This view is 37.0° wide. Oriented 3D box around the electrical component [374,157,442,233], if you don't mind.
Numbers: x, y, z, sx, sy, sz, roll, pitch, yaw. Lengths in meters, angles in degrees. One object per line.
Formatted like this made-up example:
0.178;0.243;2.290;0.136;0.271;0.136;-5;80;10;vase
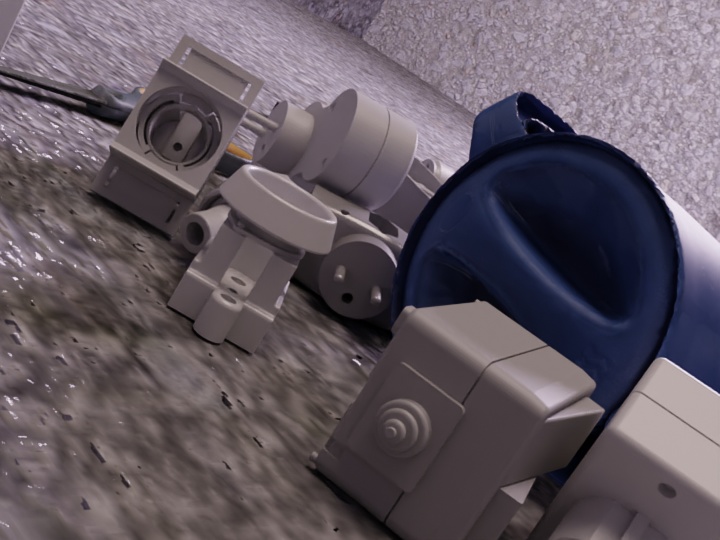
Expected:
0.033;-0.042;0.700;0.099;0.064;0.099;30;13;-7;electrical component

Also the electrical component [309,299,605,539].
0.034;0.052;0.351;0.061;0.061;0.096;36;13;19;electrical component

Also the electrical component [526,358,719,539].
0.081;0.084;0.334;0.047;0.083;0.076;35;51;15;electrical component

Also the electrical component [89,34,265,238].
-0.082;-0.058;0.485;0.042;0.081;0.064;31;-10;-6;electrical component

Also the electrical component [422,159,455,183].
0.074;-0.066;0.934;0.055;0.045;0.045;25;14;-26;electrical component

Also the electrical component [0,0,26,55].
-0.206;-0.163;0.503;0.056;0.108;0.109;36;13;29;electrical component

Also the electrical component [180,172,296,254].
-0.051;-0.020;0.469;0.043;0.043;0.062;37;27;23;electrical component

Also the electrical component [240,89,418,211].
-0.033;-0.067;0.580;0.074;0.052;0.138;27;-12;-23;electrical component

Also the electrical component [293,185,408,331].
0.000;0.000;0.511;0.077;0.043;0.079;30;13;-5;electrical component

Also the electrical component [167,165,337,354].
-0.040;-0.006;0.412;0.048;0.055;0.066;31;12;-6;electrical component
